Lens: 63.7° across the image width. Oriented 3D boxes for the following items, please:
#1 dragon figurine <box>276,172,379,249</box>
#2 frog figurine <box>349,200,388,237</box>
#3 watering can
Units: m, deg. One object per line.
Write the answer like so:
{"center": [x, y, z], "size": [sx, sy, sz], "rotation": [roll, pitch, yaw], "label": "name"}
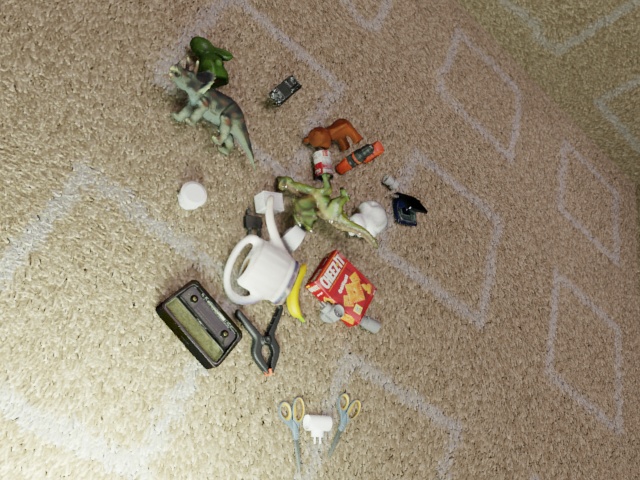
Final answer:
{"center": [0.005, -0.088, 1.748], "size": [0.246, 0.119, 0.414], "rotation": [-29, 70, -42], "label": "dragon figurine"}
{"center": [0.171, -0.075, 1.897], "size": [0.160, 0.122, 0.137], "rotation": [-12, 98, -50], "label": "frog figurine"}
{"center": [-0.154, 0.052, 1.593], "size": [0.222, 0.103, 0.352], "rotation": [33, 71, -19], "label": "watering can"}
